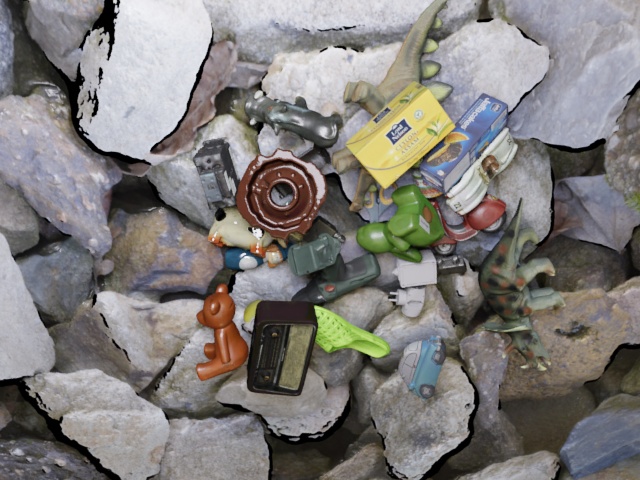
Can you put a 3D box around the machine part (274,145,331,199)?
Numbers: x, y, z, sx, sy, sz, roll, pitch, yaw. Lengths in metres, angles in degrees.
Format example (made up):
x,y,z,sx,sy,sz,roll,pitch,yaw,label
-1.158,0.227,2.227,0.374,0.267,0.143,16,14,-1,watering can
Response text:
x,y,z,sx,sy,sz,roll,pitch,yaw,label
-0.045,-0.147,1.107,0.139,0.039,0.084,-30,109,14,machine part

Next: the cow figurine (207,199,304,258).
x,y,z,sx,sy,sz,roll,pitch,yaw,label
-0.128,-0.030,1.132,0.195,0.085,0.127,11,84,6,cow figurine

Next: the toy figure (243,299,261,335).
x,y,z,sx,sy,sz,roll,pitch,yaw,label
-0.105,0.212,1.269,0.180,0.089,0.082,36,107,-28,toy figure

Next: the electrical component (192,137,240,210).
x,y,z,sx,sy,sz,roll,pitch,yaw,label
-0.201,-0.128,1.056,0.058,0.134,0.114,-12,117,6,electrical component

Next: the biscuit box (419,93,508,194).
x,y,z,sx,sy,sz,roll,pitch,yaw,label
0.279,-0.187,1.036,0.202,0.063,0.059,-48,151,-8,biscuit box

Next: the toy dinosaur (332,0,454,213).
x,y,z,sx,sy,sz,roll,pitch,yaw,label
0.144,-0.252,1.030,0.198,0.105,0.470,6,121,-16,toy dinosaur

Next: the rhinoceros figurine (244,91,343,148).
x,y,z,sx,sy,sz,roll,pitch,yaw,label
-0.051,-0.226,1.022,0.190,0.112,0.073,23,121,8,rhinoceros figurine

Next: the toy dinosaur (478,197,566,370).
x,y,z,sx,sy,sz,roll,pitch,yaw,label
0.431,0.103,1.219,0.192,0.131,0.404,-25,110,10,toy dinosaur

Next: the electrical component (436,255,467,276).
x,y,z,sx,sy,sz,roll,pitch,yaw,label
0.299,0.061,1.222,0.063,0.021,0.094,-11,151,22,electrical component

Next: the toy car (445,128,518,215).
x,y,z,sx,sy,sz,roll,pitch,yaw,label
0.322,-0.139,1.079,0.202,0.056,0.073,-51,123,-11,toy car

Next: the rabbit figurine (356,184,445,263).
x,y,z,sx,sy,sz,roll,pitch,yaw,label
0.163,-0.022,1.134,0.170,0.121,0.159,-21,143,37,rabbit figurine

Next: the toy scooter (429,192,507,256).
x,y,z,sx,sy,sz,roll,pitch,yaw,label
0.299,-0.054,1.151,0.184,0.075,0.135,-32,114,19,toy scooter

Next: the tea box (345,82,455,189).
x,y,z,sx,sy,sz,roll,pitch,yaw,label
0.143,-0.188,0.967,0.169,0.068,0.098,-42,122,10,tea box

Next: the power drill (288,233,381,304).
x,y,z,sx,sy,sz,roll,pitch,yaw,label
0.006,0.076,1.161,0.232,0.086,0.207,-21,144,13,power drill

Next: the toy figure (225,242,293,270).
x,y,z,sx,sy,sz,roll,pitch,yaw,label
-0.130,0.035,1.190,0.155,0.058,0.064,-7,156,0,toy figure

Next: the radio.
x,y,z,sx,sy,sz,roll,pitch,yaw,label
-0.088,0.241,1.191,0.131,0.073,0.229,6,121,-11,radio

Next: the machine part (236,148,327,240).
x,y,z,sx,sy,sz,roll,pitch,yaw,label
-0.074,-0.090,1.058,0.179,0.056,0.179,0,94,1,machine part

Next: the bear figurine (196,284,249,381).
x,y,z,sx,sy,sz,roll,pitch,yaw,label
-0.243,0.210,1.240,0.132,0.120,0.195,-15,116,9,bear figurine

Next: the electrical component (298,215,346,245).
x,y,z,sx,sy,sz,roll,pitch,yaw,label
-0.003,-0.005,1.178,0.078,0.045,0.102,-41,112,19,electrical component

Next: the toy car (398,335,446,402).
x,y,z,sx,sy,sz,roll,pitch,yaw,label
0.246,0.307,1.322,0.103,0.109,0.161,15,108,10,toy car
